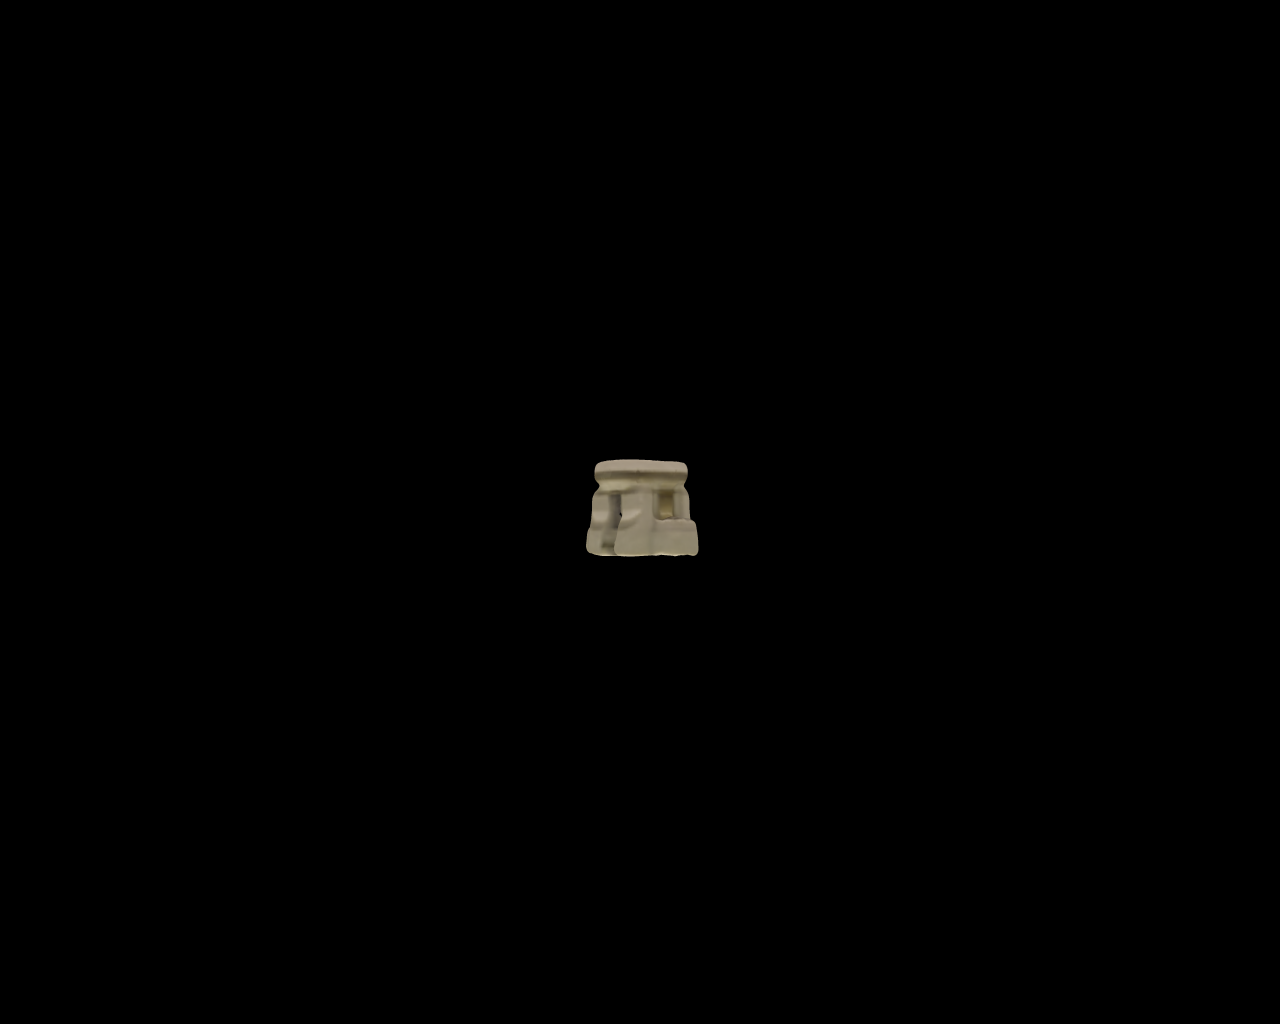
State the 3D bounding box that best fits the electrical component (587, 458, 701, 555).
[{"bbox_3d":[0.001,-0.003,0.650,0.058,0.057,0.078,2,-3,-43],"label":"electrical component"}]
